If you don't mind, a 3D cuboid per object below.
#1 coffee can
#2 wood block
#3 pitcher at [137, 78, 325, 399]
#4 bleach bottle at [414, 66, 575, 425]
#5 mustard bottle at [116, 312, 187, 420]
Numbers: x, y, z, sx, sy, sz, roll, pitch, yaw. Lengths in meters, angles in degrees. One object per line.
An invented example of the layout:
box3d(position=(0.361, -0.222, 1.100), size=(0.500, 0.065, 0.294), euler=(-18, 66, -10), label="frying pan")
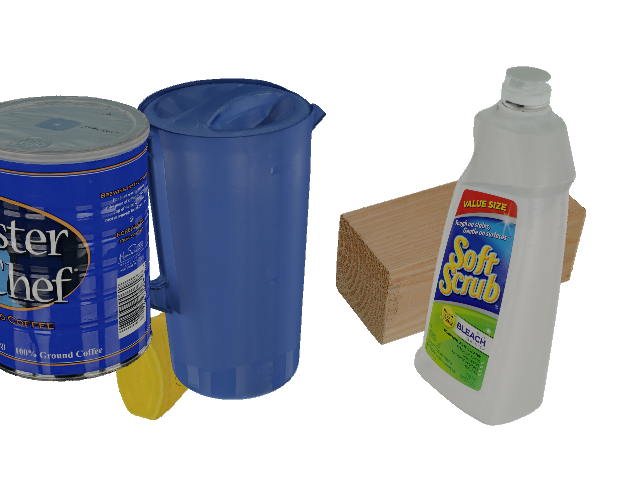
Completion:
box3d(position=(-0.151, -0.004, 0.628), size=(0.103, 0.140, 0.103), euler=(2, 24, -1), label="coffee can")
box3d(position=(0.126, 0.008, 0.978), size=(0.205, 0.090, 0.091), euler=(-17, 43, -22), label="wood block")
box3d(position=(-0.080, 0.003, 0.845), size=(0.149, 0.243, 0.145), euler=(6, 27, 12), label="pitcher")
box3d(position=(0.122, 0.001, 0.737), size=(0.068, 0.251, 0.103), euler=(-16, 34, -29), label="bleach bottle")
box3d(position=(-0.134, 0.101, 1.108), size=(0.058, 0.096, 0.191), euler=(10, 25, 24), label="mustard bottle")
